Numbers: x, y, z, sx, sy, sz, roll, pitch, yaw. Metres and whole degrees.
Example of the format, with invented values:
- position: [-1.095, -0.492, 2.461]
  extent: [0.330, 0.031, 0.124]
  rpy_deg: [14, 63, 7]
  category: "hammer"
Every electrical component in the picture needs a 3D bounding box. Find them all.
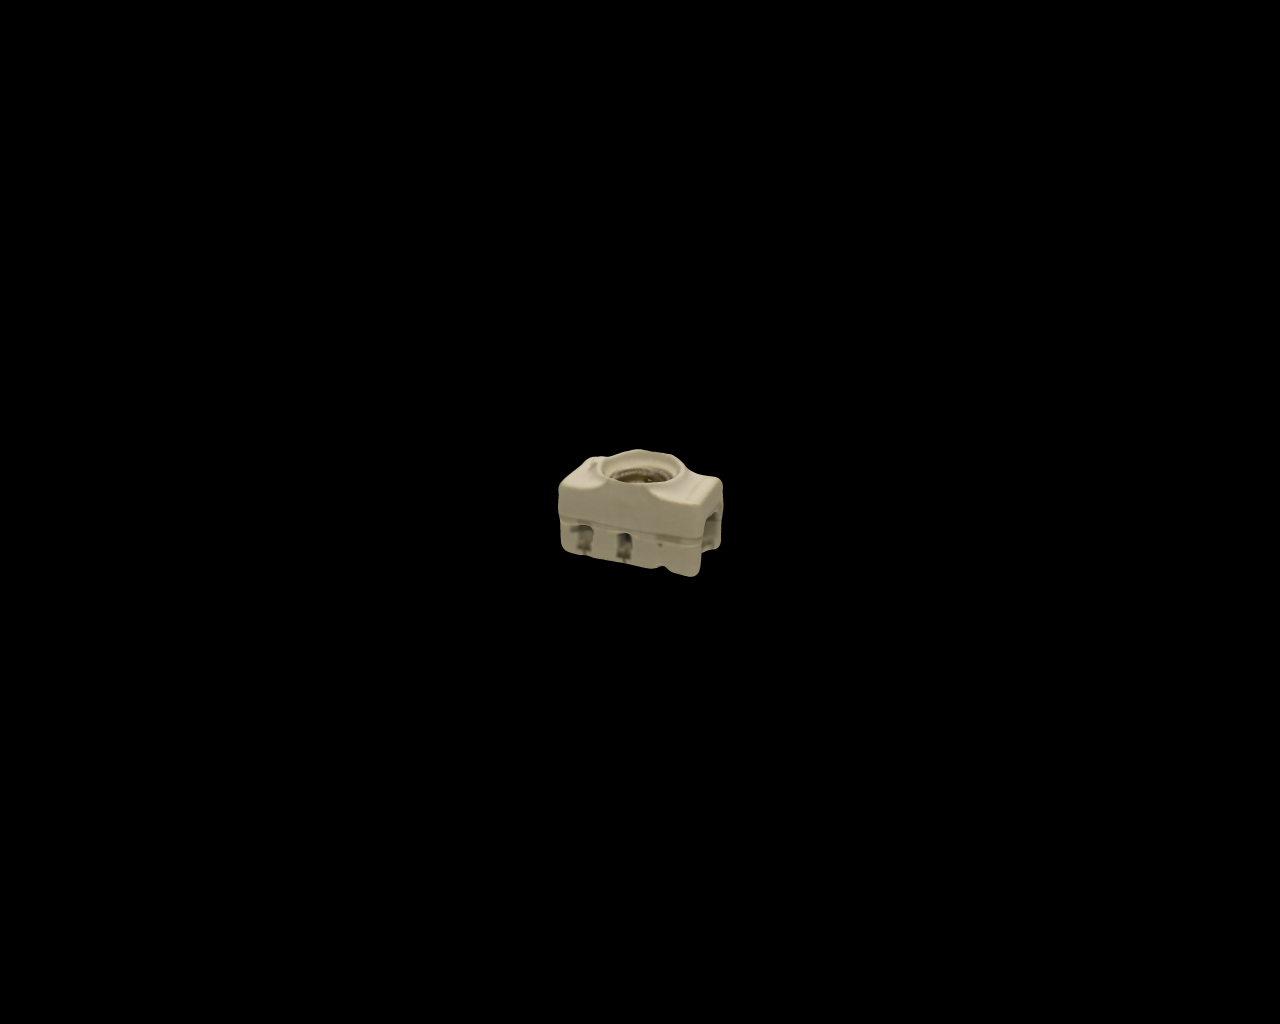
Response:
- position: [0.001, -0.003, 0.650]
  extent: [0.089, 0.055, 0.050]
  rpy_deg: [10, 28, 20]
  category: "electrical component"
